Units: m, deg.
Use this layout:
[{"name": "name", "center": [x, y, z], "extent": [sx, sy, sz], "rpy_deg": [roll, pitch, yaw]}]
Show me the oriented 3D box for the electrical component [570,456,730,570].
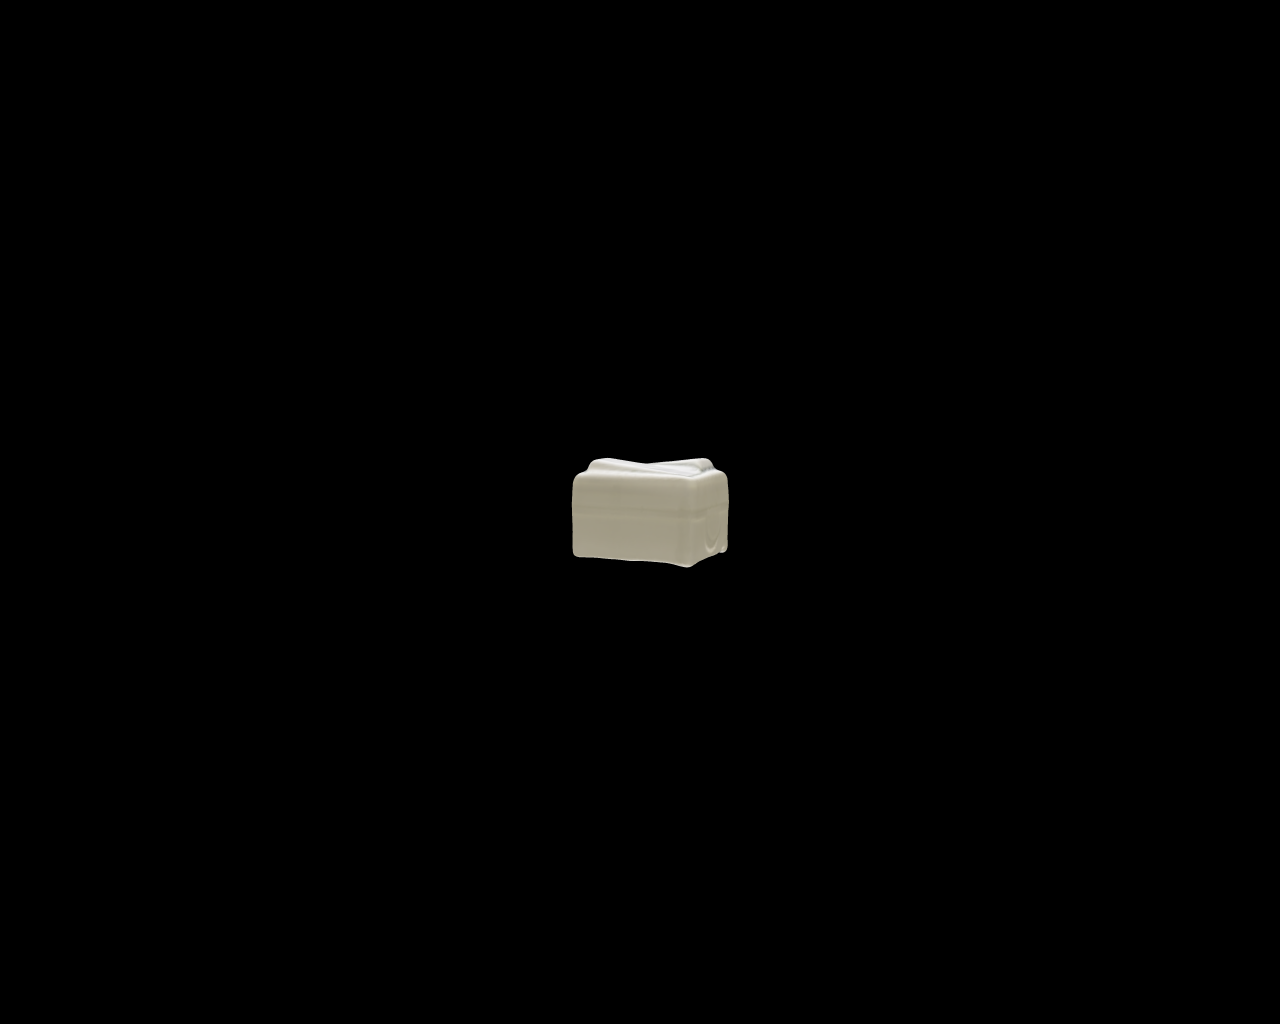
[{"name": "electrical component", "center": [0.001, -0.003, 0.650], "extent": [0.096, 0.061, 0.062], "rpy_deg": [3, 8, 26]}]
